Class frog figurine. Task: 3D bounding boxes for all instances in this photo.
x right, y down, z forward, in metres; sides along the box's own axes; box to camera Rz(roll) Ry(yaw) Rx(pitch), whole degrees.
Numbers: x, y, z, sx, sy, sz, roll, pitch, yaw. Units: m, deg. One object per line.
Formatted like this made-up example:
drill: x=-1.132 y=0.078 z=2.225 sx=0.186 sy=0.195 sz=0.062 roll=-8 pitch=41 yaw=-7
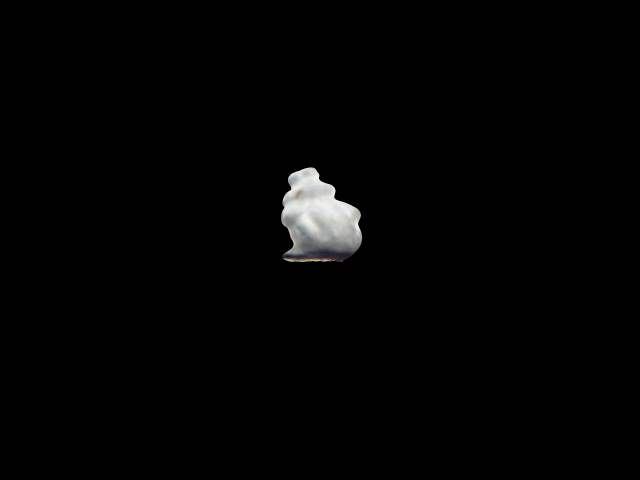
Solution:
frog figurine: x=0.003 y=-0.043 z=0.850 sx=0.137 sy=0.160 sz=0.122 roll=1 pitch=-4 yaw=-15
